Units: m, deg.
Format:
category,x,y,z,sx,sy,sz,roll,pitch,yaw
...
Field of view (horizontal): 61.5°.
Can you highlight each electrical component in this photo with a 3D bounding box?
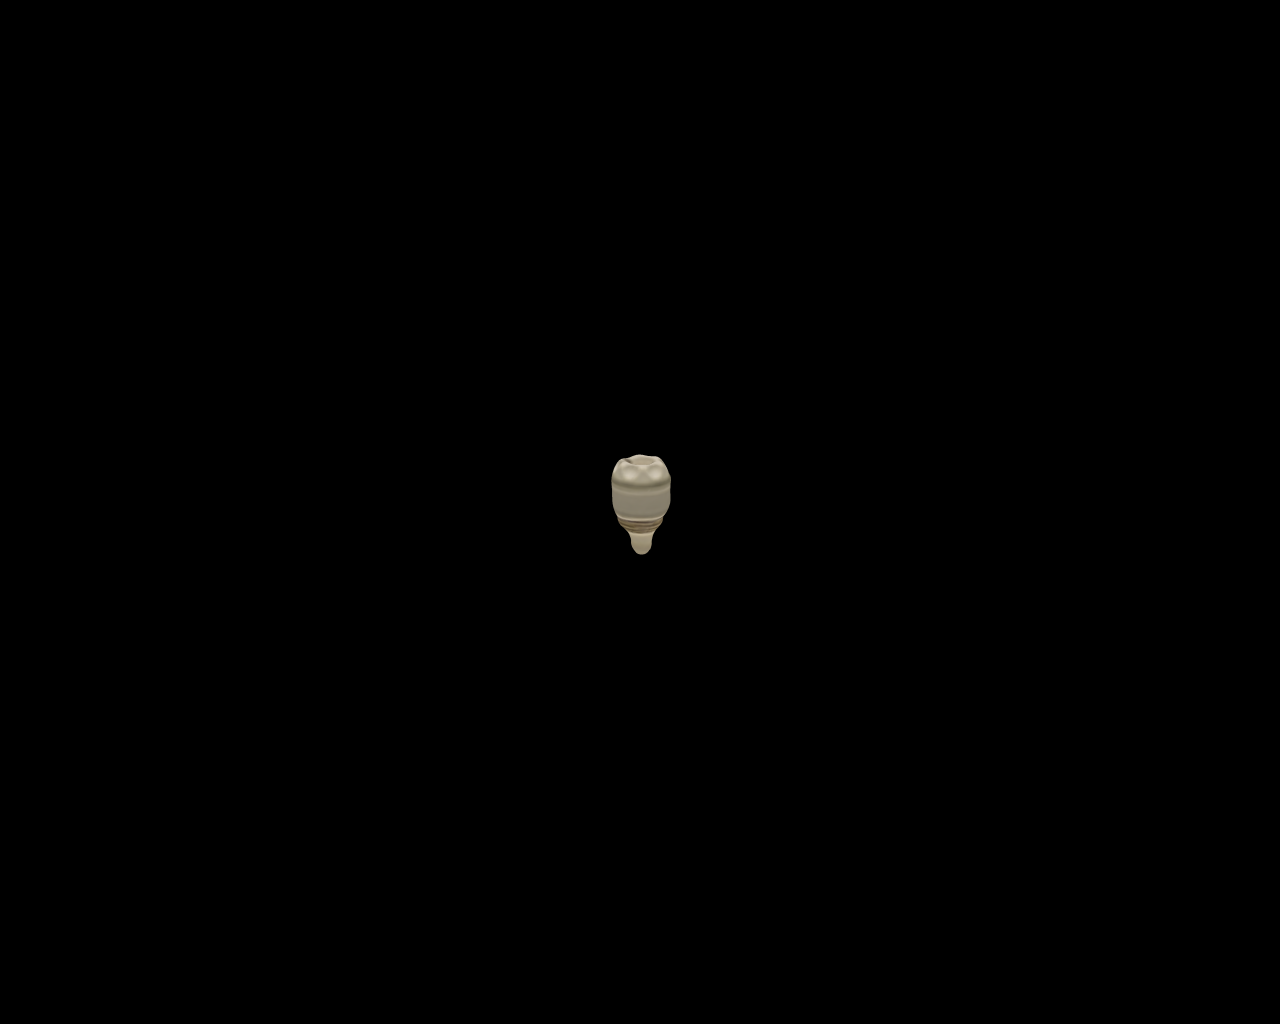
category,x,y,z,sx,sy,sz,roll,pitch,yaw
electrical component,0.001,-0.003,0.650,0.035,0.061,0.035,0,20,0
